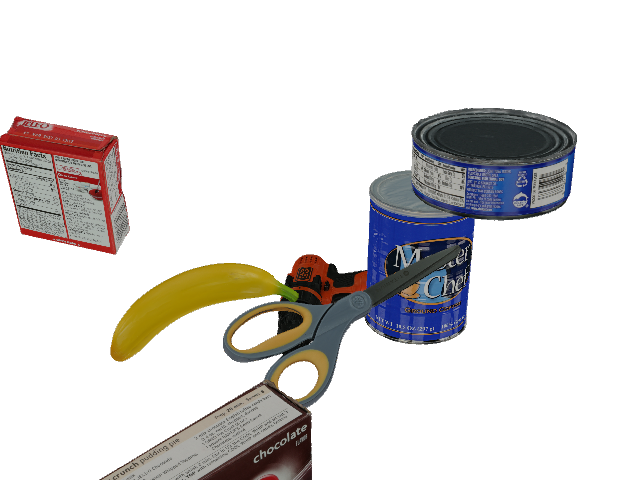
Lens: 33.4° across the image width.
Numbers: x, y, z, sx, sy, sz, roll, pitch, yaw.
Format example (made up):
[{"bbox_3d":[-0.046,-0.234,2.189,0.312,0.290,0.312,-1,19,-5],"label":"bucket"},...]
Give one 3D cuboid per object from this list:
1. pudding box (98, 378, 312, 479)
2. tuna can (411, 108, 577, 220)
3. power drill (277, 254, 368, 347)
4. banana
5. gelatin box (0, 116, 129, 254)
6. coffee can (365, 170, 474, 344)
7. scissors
[{"bbox_3d":[-0.055,0.131,0.508,0.113,0.090,0.039,-30,46,-34],"label":"pudding box"},{"bbox_3d":[0.091,-0.042,0.565,0.086,0.034,0.086,0,24,0],"label":"tuna can"},{"bbox_3d":[0.046,0.070,1.237,0.188,0.057,0.184,0,27,7],"label":"power drill"},{"bbox_3d":[-0.123,0.062,0.999,0.198,0.069,0.037,-18,23,15],"label":"banana"},{"bbox_3d":[-0.172,-0.037,0.724,0.073,0.089,0.030,11,45,10],"label":"gelatin box"},{"bbox_3d":[0.096,0.015,1.036,0.103,0.140,0.103,1,25,-1],"label":"coffee can"},{"bbox_3d":[0.027,0.068,0.809,0.201,0.096,0.016,-14,-26,-9],"label":"scissors"}]
